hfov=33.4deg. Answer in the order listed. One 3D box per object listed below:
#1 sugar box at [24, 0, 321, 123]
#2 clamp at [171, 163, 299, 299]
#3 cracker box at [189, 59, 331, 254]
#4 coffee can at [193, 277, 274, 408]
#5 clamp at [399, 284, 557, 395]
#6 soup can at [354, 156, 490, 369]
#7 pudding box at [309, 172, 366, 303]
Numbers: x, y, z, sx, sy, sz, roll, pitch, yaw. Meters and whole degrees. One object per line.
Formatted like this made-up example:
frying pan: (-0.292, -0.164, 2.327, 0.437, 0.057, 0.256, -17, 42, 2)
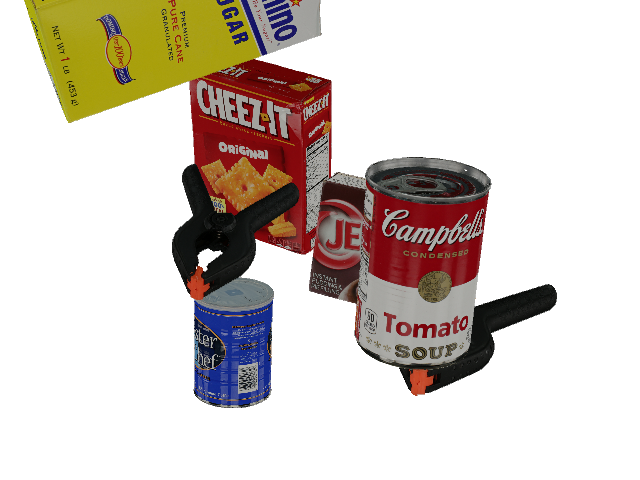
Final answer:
sugar box: (-0.085, -0.143, 0.652, 0.176, 0.048, 0.093, -20, -35, -13)
clamp: (-0.104, -0.015, 1.032, 0.120, 0.039, 0.171, 13, 41, 17)
cracker box: (-0.072, -0.103, 1.285, 0.164, 0.214, 0.072, 19, 39, 26)
coffee can: (-0.113, 0.130, 1.377, 0.103, 0.140, 0.103, 2, 19, -1)
clamp: (0.114, 0.075, 1.000, 0.165, 0.036, 0.209, 15, 31, 25)
soup can: (0.055, 0.012, 0.595, 0.068, 0.102, 0.068, 3, 22, -1)
pudding box: (0.052, 0.005, 0.801, 0.113, 0.090, 0.039, 13, 21, 15)
